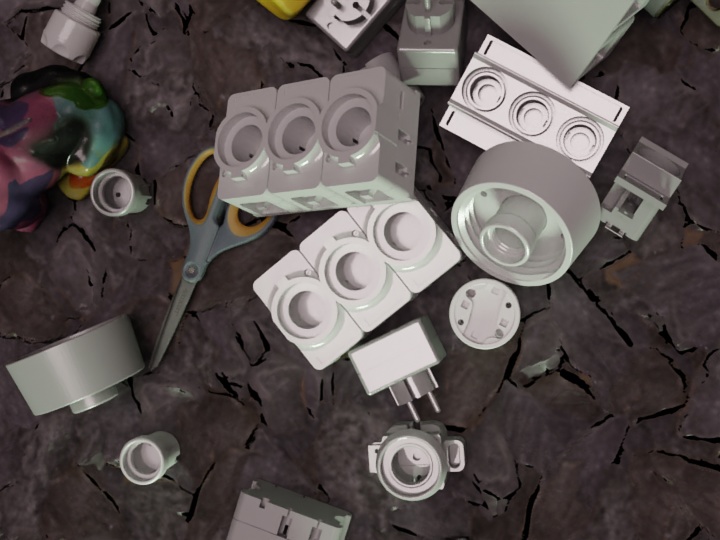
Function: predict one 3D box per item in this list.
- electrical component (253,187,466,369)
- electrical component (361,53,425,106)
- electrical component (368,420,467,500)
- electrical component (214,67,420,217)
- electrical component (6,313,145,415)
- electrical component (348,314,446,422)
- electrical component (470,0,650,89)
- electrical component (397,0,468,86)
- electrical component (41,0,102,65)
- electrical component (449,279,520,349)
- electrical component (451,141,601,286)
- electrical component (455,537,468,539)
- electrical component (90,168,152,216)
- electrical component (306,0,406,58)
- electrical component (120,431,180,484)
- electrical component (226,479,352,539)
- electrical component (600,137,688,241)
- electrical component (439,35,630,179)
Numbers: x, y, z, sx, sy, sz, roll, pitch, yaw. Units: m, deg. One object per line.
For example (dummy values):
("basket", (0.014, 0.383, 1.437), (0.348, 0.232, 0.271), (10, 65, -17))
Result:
("electrical component", (0.000, 0.000, 0.873), (0.150, 0.062, 0.089), (-39, 85, 11))
("electrical component", (0.024, -0.148, 0.873), (0.040, 0.040, 0.046), (-33, 81, 11))
("electrical component", (0.044, 0.154, 0.874), (0.078, 0.057, 0.058), (-4, 92, 12))
("electrical component", (-0.035, -0.098, 0.839), (0.150, 0.062, 0.089), (-4, 74, 32))
("electrical component", (-0.234, 0.085, 0.904), (0.108, 0.108, 0.060), (-22, 94, 12))
("electrical component", (0.039, 0.085, 0.876), (0.066, 0.047, 0.076), (-27, 87, 11))
("electrical component", (0.127, -0.242, 0.796), (0.186, 0.060, 0.105), (44, 144, 9))
("electrical component", (0.056, -0.193, 0.834), (0.047, 0.076, 0.065), (3, 55, 11))
("electrical component", (-0.242, -0.212, 0.922), (0.043, 0.043, 0.062), (31, 97, 9))
("electrical component", (0.102, 0.033, 0.861), (0.055, 0.047, 0.055), (1, 93, 11))
("electrical component", (0.121, -0.037, 0.818), (0.108, 0.060, 0.108), (21, 139, 20))
("electrical component", (0.073, 0.249, 0.875), (0.047, 0.055, 0.055), (-23, 88, 8))
("electrical component", (-0.202, -0.066, 0.919), (0.040, 0.046, 0.040), (1, 93, 12))
("electrical component", (-0.007, -0.214, 0.856), (0.047, 0.077, 0.065), (43, 100, 7))
("electrical component", (-0.179, 0.159, 0.925), (0.040, 0.046, 0.040), (1, 93, 11))
("electrical component", (-0.061, 0.221, 0.901), (0.089, 0.050, 0.055), (18, 96, 10))
("electrical component", (0.214, -0.061, 0.824), (0.042, 0.081, 0.063), (34, 121, 8))
("electrical component", (0.136, -0.118, 0.839), (0.121, 0.063, 0.078), (29, 98, 9))
